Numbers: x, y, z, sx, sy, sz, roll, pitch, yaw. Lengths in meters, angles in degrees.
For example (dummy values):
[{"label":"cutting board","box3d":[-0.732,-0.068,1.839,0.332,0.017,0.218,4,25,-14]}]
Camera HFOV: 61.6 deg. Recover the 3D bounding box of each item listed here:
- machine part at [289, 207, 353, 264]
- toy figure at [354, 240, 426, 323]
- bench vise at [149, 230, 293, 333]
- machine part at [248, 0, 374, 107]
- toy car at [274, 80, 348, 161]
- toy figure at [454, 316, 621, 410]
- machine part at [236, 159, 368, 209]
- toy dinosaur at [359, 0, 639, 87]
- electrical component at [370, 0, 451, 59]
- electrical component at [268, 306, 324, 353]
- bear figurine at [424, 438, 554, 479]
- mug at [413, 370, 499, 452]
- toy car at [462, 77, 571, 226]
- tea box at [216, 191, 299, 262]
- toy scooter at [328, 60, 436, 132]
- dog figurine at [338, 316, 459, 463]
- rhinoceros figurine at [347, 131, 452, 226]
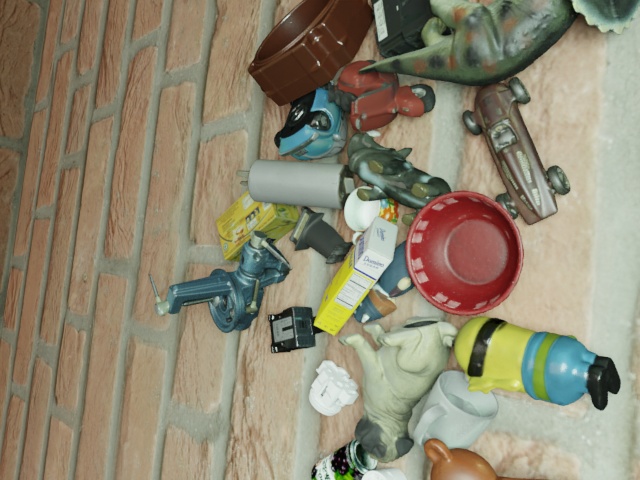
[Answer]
[{"label":"machine part","box3d":[-0.002,-0.003,0.941,0.139,0.039,0.084,34,99,45]},{"label":"toy figure","box3d":[0.105,0.070,0.803,0.058,0.064,0.154,36,117,7]},{"label":"bench vise","box3d":[-0.176,0.086,0.971,0.129,0.240,0.223,57,137,31]},{"label":"machine part","box3d":[-0.019,-0.340,0.924,0.201,0.087,0.201,-12,45,44]},{"label":"toy car","box3d":[-0.003,-0.194,0.927,0.109,0.102,0.162,-19,45,39]},{"label":"toy figure","box3d":[0.246,0.140,0.632,0.180,0.082,0.089,0,86,47]},{"label":"machine part","box3d":[-0.033,-0.095,0.918,0.243,0.079,0.079,6,87,20]},{"label":"toy dinosaur","box3d":[0.234,-0.274,0.683,0.405,0.131,0.192,-36,57,35]},{"label":"electrical component","box3d":[0.149,-0.357,0.836,0.134,0.058,0.115,-18,72,42]},{"label":"electrical component","box3d":[-0.036,0.155,0.939,0.119,0.047,0.075,-19,70,44]},{"label":"bear figurine","box3d":[0.203,0.305,0.593,0.196,0.132,0.120,5,127,25]},{"label":"mug","box3d":[0.162,0.237,0.687,0.081,0.109,0.107,39,124,36]},{"label":"toy car","box3d":[0.249,-0.117,0.697,0.089,0.053,0.202,-29,62,36]},{"label":"tea box","box3d":[-0.123,-0.036,1.046,0.169,0.068,0.098,-36,59,37]},{"label":"toy scooter","box3d":[0.074,-0.219,0.833,0.184,0.135,0.075,36,148,40]},{"label":"dog figurine","box3d":[0.124,0.211,0.746,0.172,0.121,0.190,-15,87,45]},{"label":"rhinoceros figurine","box3d":[0.111,-0.099,0.795,0.190,0.112,0.073,38,138,29]}]
